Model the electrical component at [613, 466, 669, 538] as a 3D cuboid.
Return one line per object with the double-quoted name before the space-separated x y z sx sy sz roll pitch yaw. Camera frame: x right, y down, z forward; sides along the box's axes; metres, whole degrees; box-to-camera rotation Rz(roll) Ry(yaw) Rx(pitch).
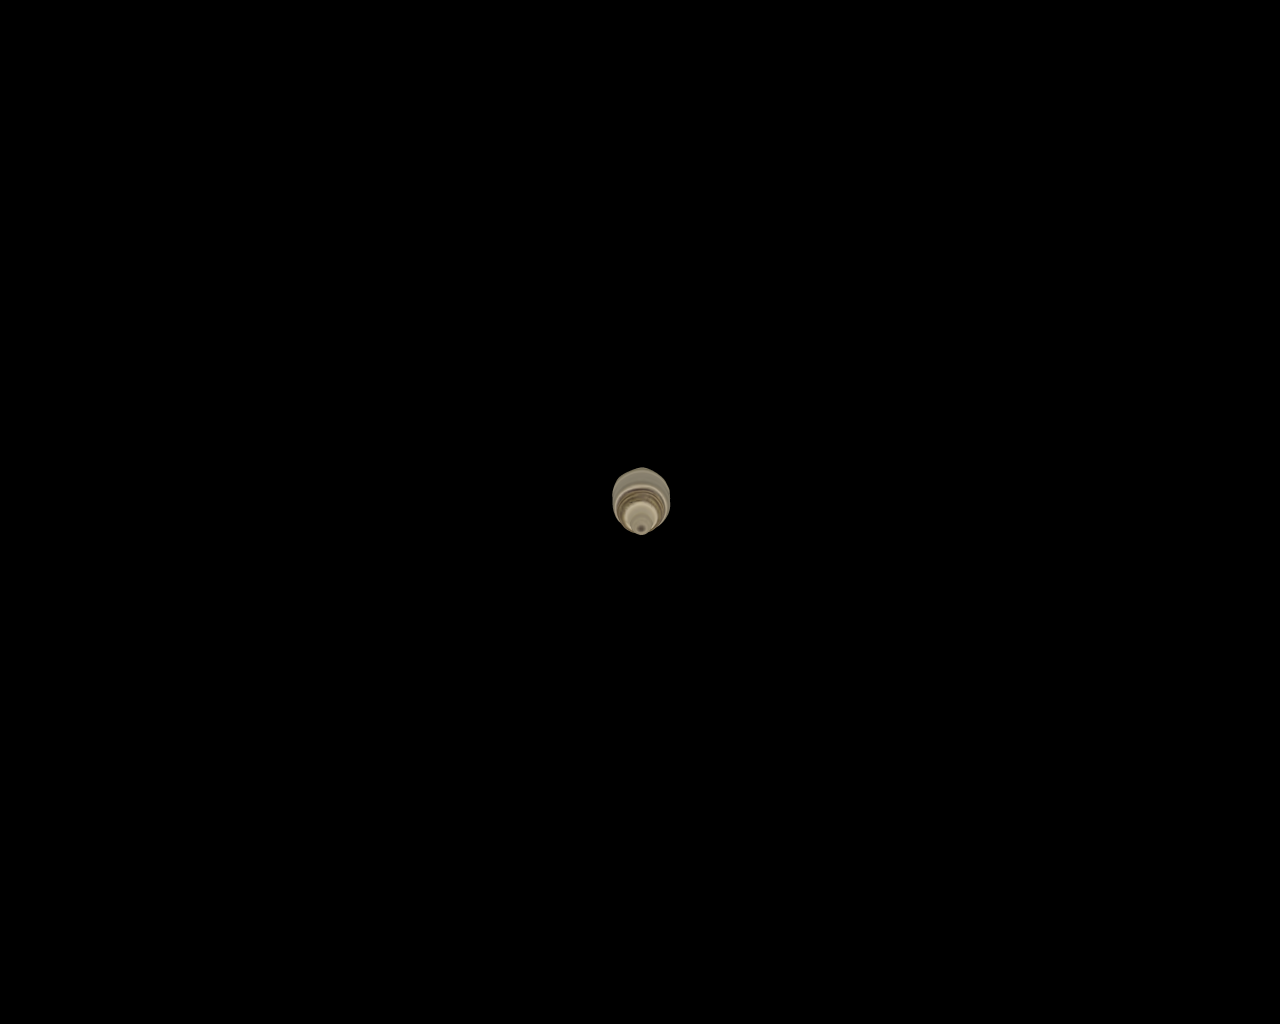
"electrical component" 0.001 -0.003 0.650 0.035 0.035 0.061 0 24 0
